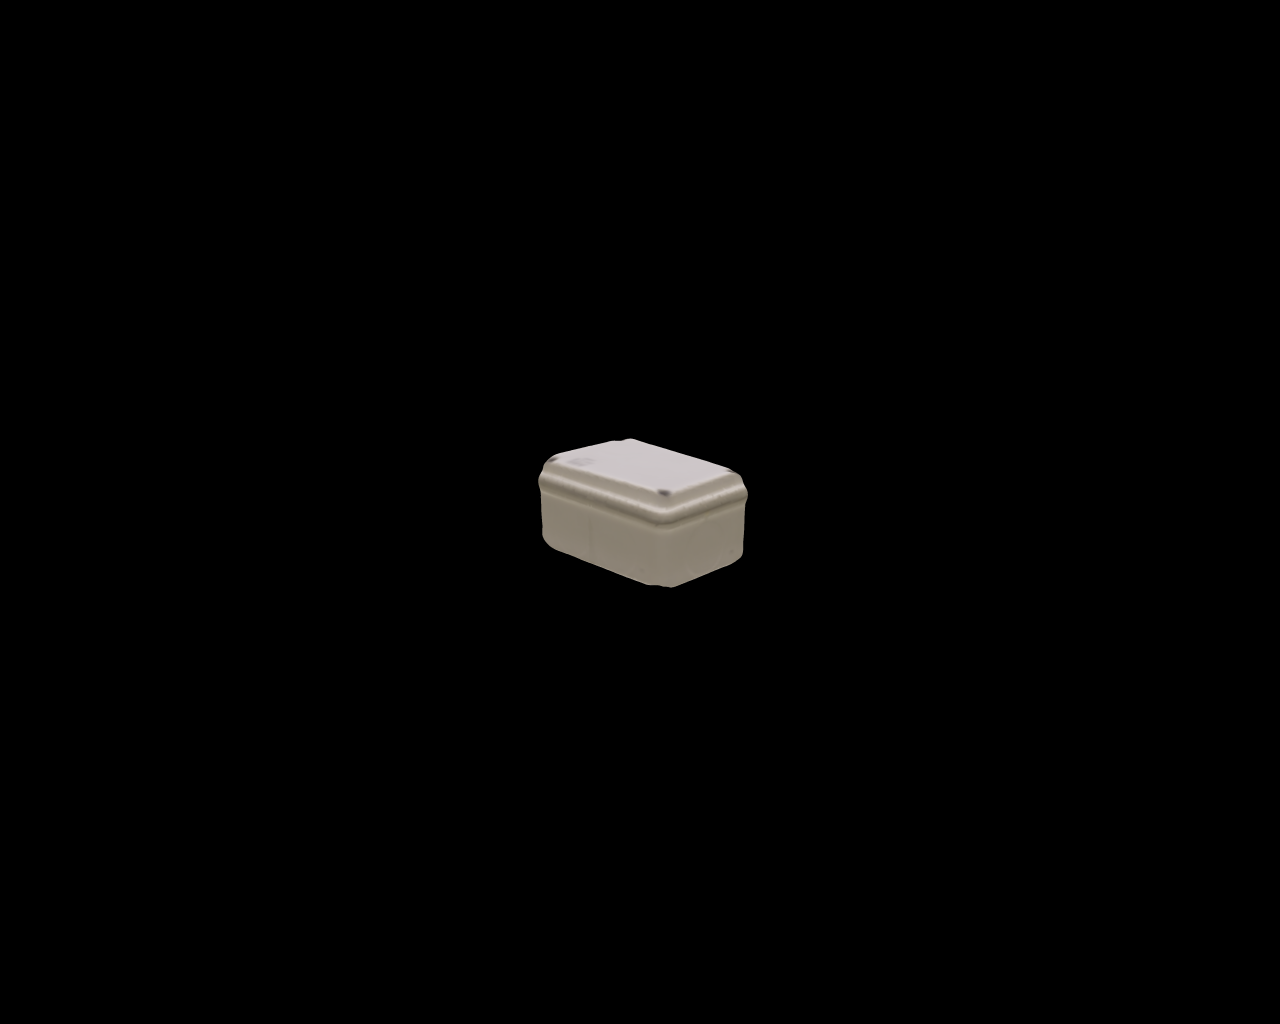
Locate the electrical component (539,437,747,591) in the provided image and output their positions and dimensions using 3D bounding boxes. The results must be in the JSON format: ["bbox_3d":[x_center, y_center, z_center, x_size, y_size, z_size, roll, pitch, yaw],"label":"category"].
[{"bbox_3d":[0.001,-0.003,0.650,0.078,0.057,0.113,-18,26,-41],"label":"electrical component"}]
